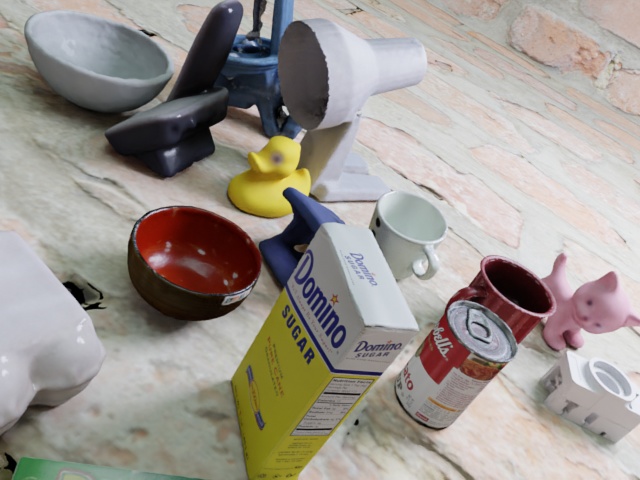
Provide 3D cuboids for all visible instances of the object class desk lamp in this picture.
[{"bbox_3d":[0.031,-0.160,0.714,0.204,0.213,0.117,-4,45,-39],"label":"desk lamp"}]

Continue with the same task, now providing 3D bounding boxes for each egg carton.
[{"bbox_3d":[-0.221,0.056,0.376,0.150,0.069,0.107,41,36,18],"label":"egg carton"}]

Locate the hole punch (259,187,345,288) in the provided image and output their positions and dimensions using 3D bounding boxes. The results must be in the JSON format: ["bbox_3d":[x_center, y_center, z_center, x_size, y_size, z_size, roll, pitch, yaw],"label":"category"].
[{"bbox_3d":[0.005,0.002,0.590,0.101,0.091,0.108,-5,46,-40],"label":"hole punch"}]

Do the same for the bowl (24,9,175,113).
[{"bbox_3d":[-0.263,-0.201,0.684,0.168,0.074,0.167,19,35,-13],"label":"bowl"}]

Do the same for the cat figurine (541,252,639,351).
[{"bbox_3d":[0.319,0.072,0.697,0.067,0.117,0.127,3,41,-32],"label":"cat figurine"}]

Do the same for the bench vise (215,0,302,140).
[{"bbox_3d":[-0.059,-0.262,0.780,0.208,0.219,0.121,15,36,-19],"label":"bench vise"}]

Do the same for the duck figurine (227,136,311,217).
[{"bbox_3d":[-0.049,-0.080,0.665,0.105,0.086,0.077,-7,47,-41],"label":"duck figurine"}]

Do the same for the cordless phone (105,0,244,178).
[{"bbox_3d":[-0.151,-0.176,0.631,0.094,0.185,0.148,29,33,2],"label":"cordless phone"}]
